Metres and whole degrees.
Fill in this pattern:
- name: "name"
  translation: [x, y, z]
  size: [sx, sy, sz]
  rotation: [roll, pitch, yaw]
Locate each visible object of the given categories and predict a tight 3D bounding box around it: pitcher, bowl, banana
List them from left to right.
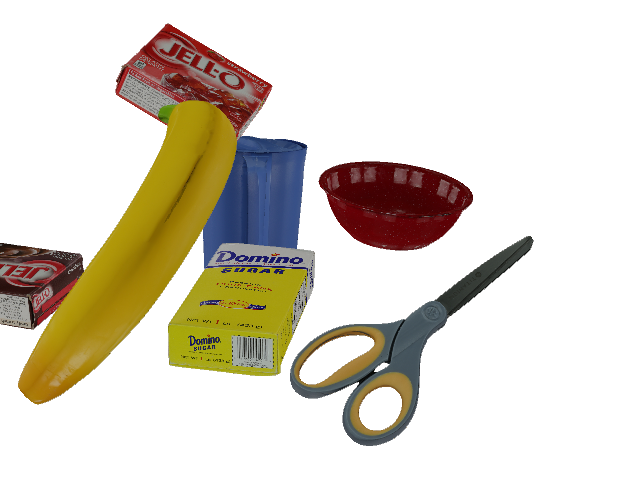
- name: "banana"
  translation: [-0.081, -0.008, 0.515]
  size: [0.037, 0.197, 0.070]
  rotation: [38, -43, -20]
- name: "pitcher"
  translation: [-0.087, -0.006, 1.333]
  size: [0.145, 0.243, 0.148]
  rotation: [12, 16, 36]
- name: "bowl"
  translation: [0.076, -0.032, 1.118]
  size: [0.162, 0.055, 0.162]
  rotation: [5, 22, -2]

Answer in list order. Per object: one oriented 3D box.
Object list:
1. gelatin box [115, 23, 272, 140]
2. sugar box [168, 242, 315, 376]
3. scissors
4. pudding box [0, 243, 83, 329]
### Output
- name: "gelatin box"
  translation: [-0.086, -0.105, 0.736]
  size: [0.089, 0.030, 0.073]
  rotation: [31, 37, -3]
- name: "sugar box"
  translation: [-0.064, 0.054, 0.929]
  size: [0.093, 0.048, 0.176]
  rotation: [5, 25, 7]
- name: "scissors"
  translation: [0.078, 0.071, 0.726]
  size: [0.201, 0.096, 0.016]
  rotation: [-22, -29, -9]
- name: "pudding box"
  translation: [-0.279, 0.037, 0.940]
  size: [0.114, 0.039, 0.090]
  rotation: [5, 22, 17]
